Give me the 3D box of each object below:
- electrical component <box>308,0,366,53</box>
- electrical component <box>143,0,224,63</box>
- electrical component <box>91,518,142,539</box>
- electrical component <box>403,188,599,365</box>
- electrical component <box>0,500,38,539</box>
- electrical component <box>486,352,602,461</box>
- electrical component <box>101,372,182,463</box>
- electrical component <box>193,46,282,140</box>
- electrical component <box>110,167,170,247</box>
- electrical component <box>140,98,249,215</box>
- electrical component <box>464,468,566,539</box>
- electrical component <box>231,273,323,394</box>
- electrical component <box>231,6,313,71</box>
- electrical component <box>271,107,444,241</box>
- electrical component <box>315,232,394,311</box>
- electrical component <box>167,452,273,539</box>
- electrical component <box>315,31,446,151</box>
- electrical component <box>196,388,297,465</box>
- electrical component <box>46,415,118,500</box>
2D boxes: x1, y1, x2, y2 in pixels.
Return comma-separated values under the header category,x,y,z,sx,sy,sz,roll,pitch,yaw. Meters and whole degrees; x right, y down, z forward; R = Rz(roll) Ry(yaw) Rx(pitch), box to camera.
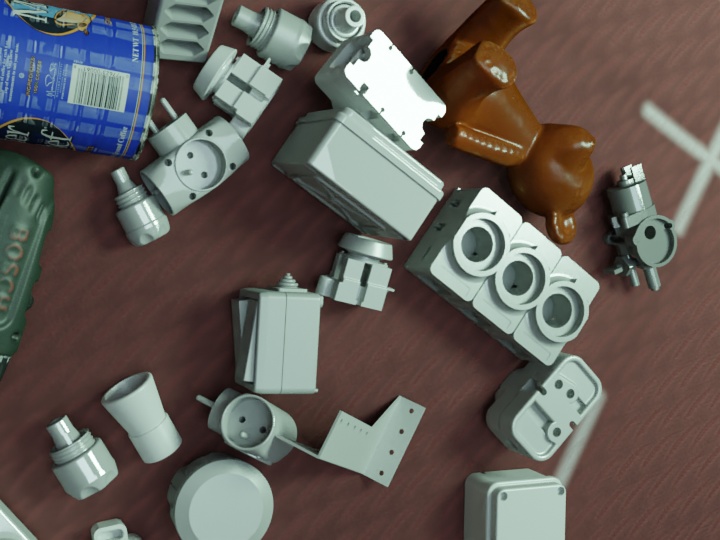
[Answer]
category,x,y,z,sx,sy,sz,roll,pitch,yaw
electrical component,-0.015,-0.203,0.885,0.043,0.062,0.043,-1,93,-22
electrical component,-0.139,-0.218,0.833,0.047,0.083,0.075,1,54,-22
electrical component,-0.189,0.241,0.840,0.058,0.057,0.078,-8,96,-22
electrical component,0.129,0.006,0.955,0.150,0.062,0.089,38,79,-19
electrical component,-0.264,0.217,0.798,0.047,0.076,0.083,-41,106,-15
electrical component,0.164,0.121,0.976,0.095,0.059,0.053,-47,108,-14
electrical component,-0.170,0.119,0.851,0.044,0.044,0.065,-32,109,-18
electrical component,-0.099,-0.146,0.857,0.055,0.048,0.066,34,81,-6
electrical component,-0.176,-0.051,0.843,0.035,0.035,0.061,-29,100,-18
electrical component,-0.141,-0.097,0.849,0.077,0.044,0.079,-39,106,-15
electrical component,0.140,0.242,0.974,0.078,0.057,0.113,0,93,-22
electrical component,-0.070,0.050,0.876,0.061,0.062,0.096,3,92,-22
electrical component,-0.073,-0.192,0.872,0.062,0.043,0.043,24,84,-21
electrical component,-0.004,-0.077,0.872,0.109,0.109,0.056,36,82,-20
electrical component,0.000,0.000,0.912,0.066,0.048,0.055,14,95,-22
electrical component,-0.115,0.189,0.871,0.080,0.051,0.080,-1,93,-22
electrical component,0.014,-0.141,0.865,0.089,0.056,0.050,45,69,-25
electrical component,-0.096,0.121,0.867,0.079,0.077,0.044,24,80,16
electrical component,-0.219,0.142,0.831,0.043,0.043,0.062,-32,103,-18
